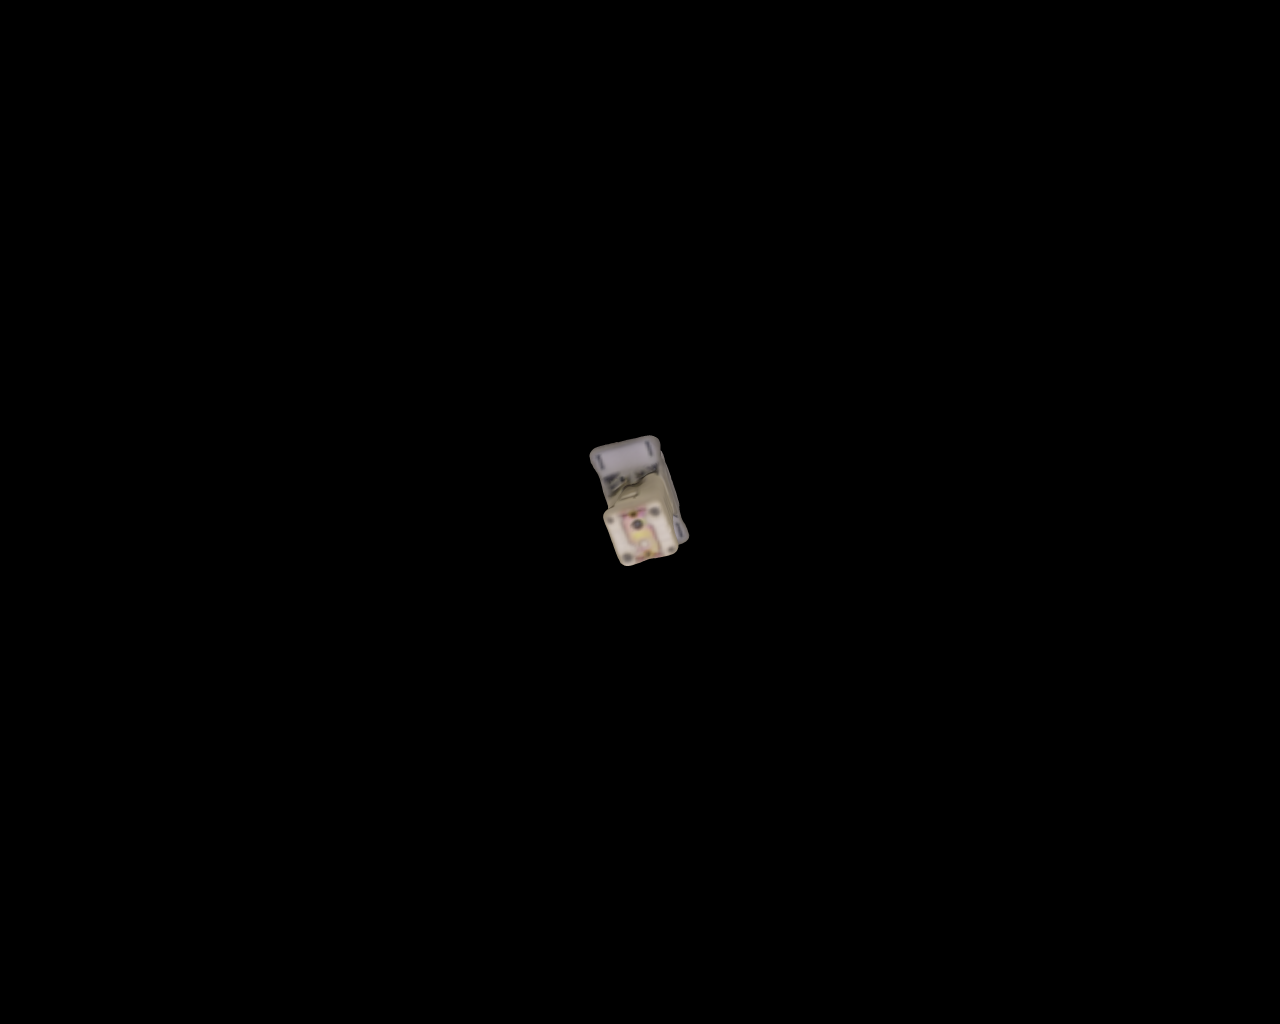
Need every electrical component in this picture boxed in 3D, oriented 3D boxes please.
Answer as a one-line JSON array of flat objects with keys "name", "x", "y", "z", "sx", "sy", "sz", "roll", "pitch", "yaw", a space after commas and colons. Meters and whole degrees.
[{"name": "electrical component", "x": 0.001, "y": -0.003, "z": 0.650, "sx": 0.042, "sy": 0.081, "sz": 0.064, "roll": -15, "pitch": 32, "yaw": 9}]
